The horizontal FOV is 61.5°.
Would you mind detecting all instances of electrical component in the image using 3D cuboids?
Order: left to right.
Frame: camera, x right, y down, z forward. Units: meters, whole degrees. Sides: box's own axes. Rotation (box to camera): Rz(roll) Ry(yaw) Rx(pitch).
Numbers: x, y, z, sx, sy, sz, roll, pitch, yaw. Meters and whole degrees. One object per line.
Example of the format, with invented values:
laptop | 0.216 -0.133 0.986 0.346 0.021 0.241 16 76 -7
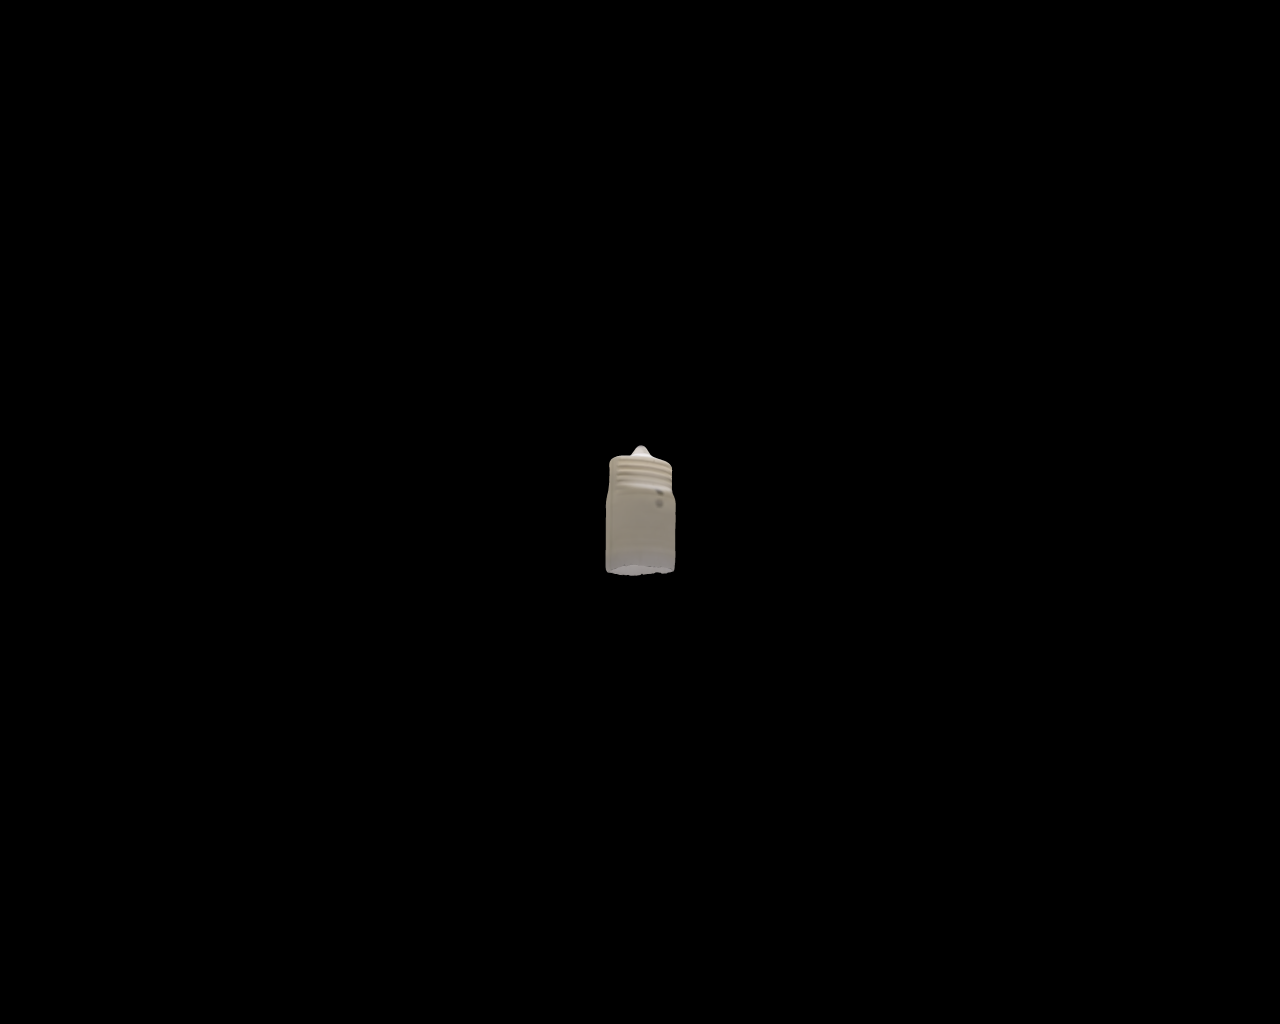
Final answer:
electrical component | 0.001 -0.003 0.650 0.043 0.081 0.043 0 -11 0
